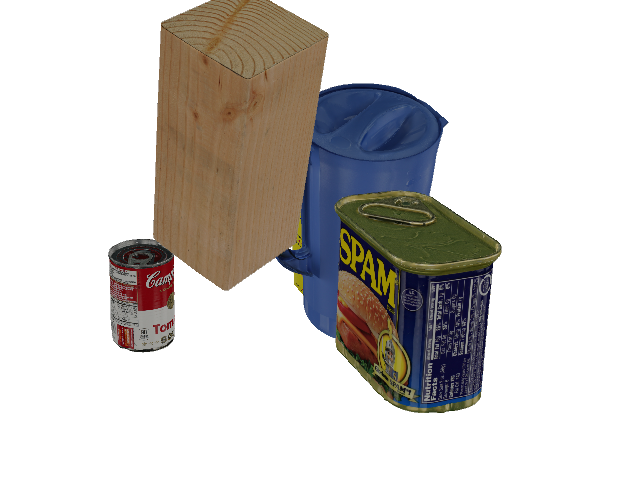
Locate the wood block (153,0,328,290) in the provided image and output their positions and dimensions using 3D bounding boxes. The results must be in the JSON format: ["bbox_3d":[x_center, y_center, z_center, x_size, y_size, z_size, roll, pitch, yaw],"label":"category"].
[{"bbox_3d":[-0.067,-0.075,0.829,0.090,0.206,0.090,34,48,25],"label":"wood block"}]

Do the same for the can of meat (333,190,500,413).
[{"bbox_3d":[0.046,0.030,0.552,0.057,0.084,0.102,-7,23,-21],"label":"can of meat"}]

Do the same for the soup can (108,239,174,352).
[{"bbox_3d":[-0.188,0.058,1.125,0.068,0.102,0.068,2,23,-1],"label":"soup can"}]

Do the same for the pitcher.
[{"bbox_3d":[0.031,-0.018,1.036,0.149,0.243,0.145,12,39,11],"label":"pitcher"}]

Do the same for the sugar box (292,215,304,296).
[{"bbox_3d":[-0.004,-0.011,1.283,0.048,0.176,0.093,-13,25,-17],"label":"sugar box"}]
